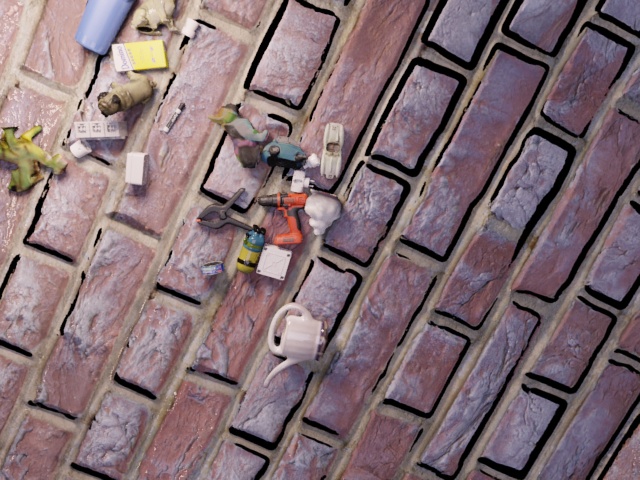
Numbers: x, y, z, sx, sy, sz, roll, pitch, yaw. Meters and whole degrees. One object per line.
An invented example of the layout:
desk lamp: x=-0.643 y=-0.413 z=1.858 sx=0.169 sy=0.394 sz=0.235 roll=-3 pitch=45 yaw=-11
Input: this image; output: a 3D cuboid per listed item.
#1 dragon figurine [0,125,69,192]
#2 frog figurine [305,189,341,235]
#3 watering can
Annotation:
dragon figurine: x=-1.089 y=-0.281 z=1.809 sx=0.410 sy=0.239 sz=0.124 roll=-5 pitch=18 yaw=0
frog figurine: x=0.006 y=-0.094 z=1.859 sx=0.137 sy=0.159 sz=0.123 roll=12 pitch=2 yaw=-37
watering can: x=-0.091 y=0.408 z=1.946 sx=0.224 sy=0.345 sz=0.105 roll=11 pitch=8 yaw=-4
